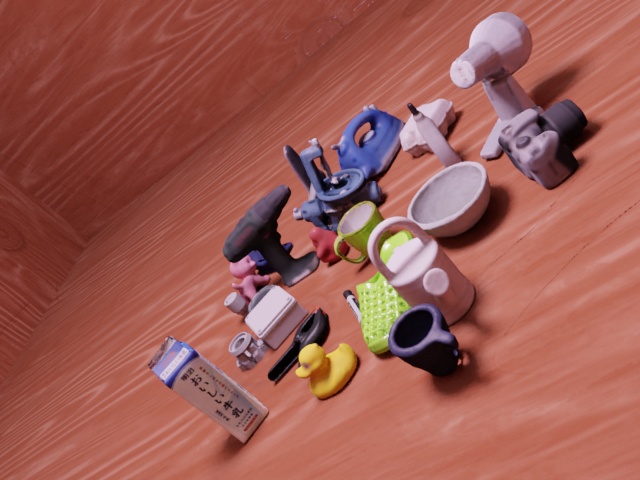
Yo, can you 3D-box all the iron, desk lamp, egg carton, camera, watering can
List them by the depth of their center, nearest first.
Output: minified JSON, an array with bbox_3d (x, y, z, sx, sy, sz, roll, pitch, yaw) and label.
[{"bbox_3d":[0.155,0.043,0.893,0.101,0.194,0.172,-53,27,-19],"label":"watering can"},{"bbox_3d":[0.393,-0.182,0.994,0.137,0.101,0.143,-39,26,11],"label":"camera"},{"bbox_3d":[0.347,-0.305,1.117,0.117,0.214,0.203,-5,45,53],"label":"desk lamp"},{"bbox_3d":[0.257,-0.269,1.366,0.107,0.069,0.150,-9,43,51],"label":"egg carton"},{"bbox_3d":[0.124,-0.267,1.475,0.118,0.142,0.259,-9,42,50],"label":"iron"}]

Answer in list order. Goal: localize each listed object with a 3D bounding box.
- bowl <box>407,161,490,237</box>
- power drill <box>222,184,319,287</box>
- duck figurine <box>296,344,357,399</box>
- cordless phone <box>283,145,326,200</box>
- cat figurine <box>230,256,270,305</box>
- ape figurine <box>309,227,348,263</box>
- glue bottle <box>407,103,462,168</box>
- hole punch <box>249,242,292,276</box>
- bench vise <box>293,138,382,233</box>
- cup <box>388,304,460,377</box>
[{"bbox_3d":[0.248,-0.061,1.055,0.167,0.075,0.167,-34,27,21],"label":"bowl"},{"bbox_3d":[-0.101,0.002,1.319,0.229,0.209,0.075,-35,27,19],"label":"power drill"},{"bbox_3d":[0.005,0.211,0.986,0.104,0.086,0.077,-44,25,1],"label":"duck figurine"},{"bbox_3d":[-0.039,-0.155,1.496,0.094,0.185,0.147,-38,26,13],"label":"cordless phone"},{"bbox_3d":[-0.189,0.089,1.423,0.067,0.118,0.128,-30,29,27],"label":"cat figurine"},{"bbox_3d":[0.012,0.005,1.285,0.076,0.092,0.078,-2,48,55],"label":"ape figurine"},{"bbox_3d":[0.235,-0.223,1.206,0.037,0.173,0.078,-36,27,17],"label":"glue bottle"},{"bbox_3d":[-0.141,0.026,1.479,0.108,0.091,0.101,-20,35,41],"label":"hole punch"},{"bbox_3d":[0.008,-0.116,1.324,0.207,0.220,0.121,-40,26,9],"label":"bench vise"},{"bbox_3d":[0.168,0.154,0.822,0.117,0.095,0.092,1,50,56],"label":"cup"}]
